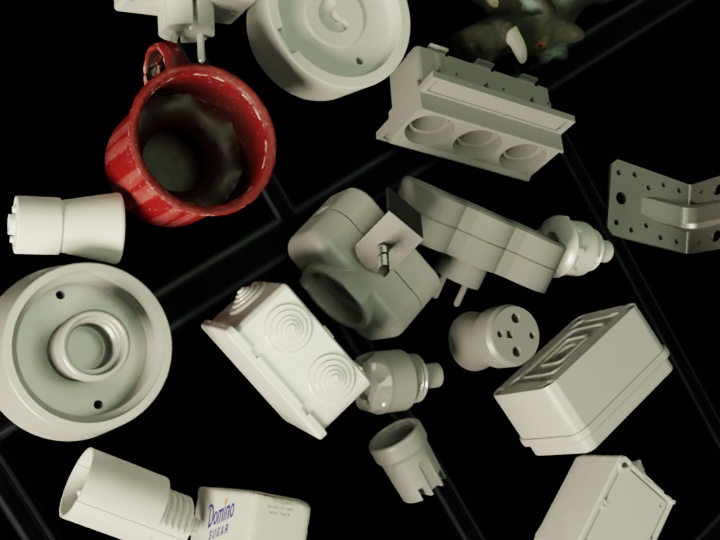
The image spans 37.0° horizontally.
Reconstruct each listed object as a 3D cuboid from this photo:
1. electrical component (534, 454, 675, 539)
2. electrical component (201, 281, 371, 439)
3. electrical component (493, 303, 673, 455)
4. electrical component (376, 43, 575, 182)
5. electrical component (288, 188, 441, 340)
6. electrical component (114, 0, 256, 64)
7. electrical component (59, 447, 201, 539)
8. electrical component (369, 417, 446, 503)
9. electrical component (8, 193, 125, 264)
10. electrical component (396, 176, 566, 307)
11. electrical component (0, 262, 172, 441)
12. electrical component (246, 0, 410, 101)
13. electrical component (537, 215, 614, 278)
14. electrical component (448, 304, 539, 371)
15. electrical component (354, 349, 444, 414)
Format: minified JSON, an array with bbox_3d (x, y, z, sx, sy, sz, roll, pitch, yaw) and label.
[{"bbox_3d":[0.182,0.181,0.799,0.062,0.061,0.096,41,65,-17],"label":"electrical component"},{"bbox_3d":[-0.047,0.053,0.677,0.048,0.100,0.099,-43,103,-13],"label":"electrical component"},{"bbox_3d":[0.166,0.082,0.798,0.113,0.078,0.057,-37,97,-28],"label":"electrical component"},{"bbox_3d":[0.083,-0.115,0.789,0.121,0.079,0.063,12,58,-26],"label":"electrical component"},{"bbox_3d":[0.000,0.000,0.735,0.095,0.054,0.059,49,64,-13],"label":"electrical component"},{"bbox_3d":[-0.114,-0.173,0.706,0.083,0.047,0.075,0,82,-28],"label":"electrical component"},{"bbox_3d":[-0.133,0.141,0.647,0.081,0.043,0.043,27,70,-22],"label":"electrical component"},{"bbox_3d":[0.034,0.131,0.741,0.040,0.040,0.046,-36,105,-28],"label":"electrical component"},{"bbox_3d":[-0.179,-0.026,0.652,0.065,0.044,0.044,1,81,-23],"label":"electrical component"},{"bbox_3d":[0.077,-0.010,0.781,0.138,0.052,0.073,21,99,-23],"label":"electrical component"},{"bbox_3d":[-0.164,0.046,0.636,0.108,0.060,0.108,5,80,-28],"label":"electrical component"},{"bbox_3d":[-0.027,-0.169,0.744,0.108,0.060,0.108,5,80,-28],"label":"electrical component"},{"bbox_3d":[0.170,-0.017,0.835,0.062,0.048,0.048,4,80,-34],"label":"electrical component"},{"bbox_3d":[0.097,0.049,0.778,0.045,0.055,0.045,5,80,-28],"label":"electrical component"},{"bbox_3d":[0.028,0.076,0.744,0.062,0.043,0.043,-4,84,-30],"label":"electrical component"}]
